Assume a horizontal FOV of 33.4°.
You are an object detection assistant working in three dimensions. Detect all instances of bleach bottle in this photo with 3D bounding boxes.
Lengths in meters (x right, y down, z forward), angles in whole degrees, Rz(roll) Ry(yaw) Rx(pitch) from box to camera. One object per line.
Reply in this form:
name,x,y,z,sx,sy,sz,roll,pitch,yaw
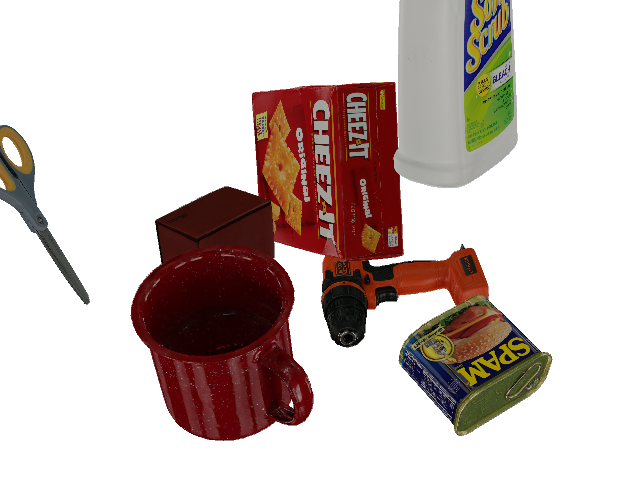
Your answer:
bleach bottle,0.092,-0.170,0.743,0.068,0.251,0.102,19,38,37

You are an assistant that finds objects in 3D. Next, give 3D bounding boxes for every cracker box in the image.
cracker box,0.001,-0.073,1.069,0.072,0.164,0.214,-7,9,-23

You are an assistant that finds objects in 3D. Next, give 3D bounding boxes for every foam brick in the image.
foam brick,-0.081,-0.001,0.830,0.053,0.051,0.078,21,38,40

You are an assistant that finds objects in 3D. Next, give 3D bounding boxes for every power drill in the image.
power drill,0.094,0.061,1.222,0.187,0.057,0.184,-1,28,-1

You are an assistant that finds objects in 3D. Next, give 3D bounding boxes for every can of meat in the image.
can of meat,0.130,0.103,0.907,0.102,0.057,0.084,-26,53,-24

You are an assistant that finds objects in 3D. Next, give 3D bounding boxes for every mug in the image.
mug,-0.049,0.068,0.623,0.117,0.081,0.093,27,52,31

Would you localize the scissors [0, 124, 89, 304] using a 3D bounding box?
scissors,-0.283,-0.035,1.073,0.016,0.201,0.096,-24,28,25
